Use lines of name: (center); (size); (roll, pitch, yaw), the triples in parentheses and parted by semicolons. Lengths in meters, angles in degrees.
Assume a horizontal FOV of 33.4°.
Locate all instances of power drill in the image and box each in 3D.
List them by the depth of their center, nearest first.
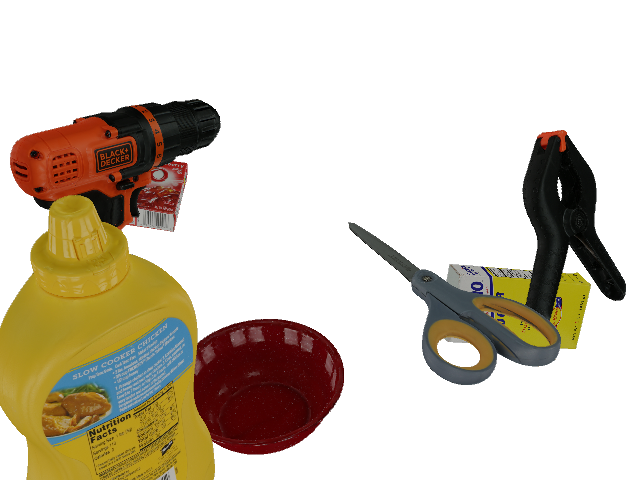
power drill: (-0.151, -0.013, 0.843); (0.184, 0.188, 0.057); (-20, 27, -41)

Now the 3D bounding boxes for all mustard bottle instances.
mustard bottle: (-0.100, 0.063, 0.493); (0.096, 0.192, 0.058); (-28, 44, -31)

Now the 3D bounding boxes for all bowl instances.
bowl: (-0.056, 0.148, 1.007); (0.162, 0.055, 0.162); (-4, 38, 3)

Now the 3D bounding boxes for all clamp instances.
clamp: (0.210, -0.008, 0.943); (0.120, 0.171, 0.039); (-25, 10, -39)

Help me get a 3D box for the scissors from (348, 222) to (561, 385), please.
scissors: (0.066, 0.041, 0.724); (0.202, 0.016, 0.096); (26, 41, 35)

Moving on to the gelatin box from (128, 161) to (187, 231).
gelatin box: (-0.182, -0.050, 1.058); (0.089, 0.073, 0.030); (9, -43, -2)

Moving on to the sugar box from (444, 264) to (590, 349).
sugar box: (0.242, 0.084, 1.336); (0.176, 0.093, 0.048); (3, 19, -15)
